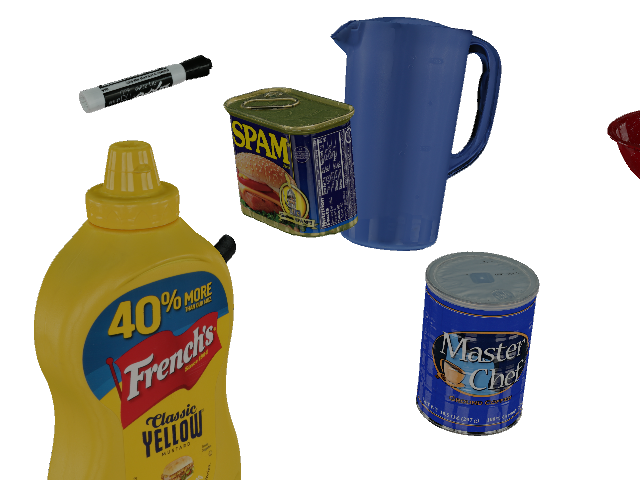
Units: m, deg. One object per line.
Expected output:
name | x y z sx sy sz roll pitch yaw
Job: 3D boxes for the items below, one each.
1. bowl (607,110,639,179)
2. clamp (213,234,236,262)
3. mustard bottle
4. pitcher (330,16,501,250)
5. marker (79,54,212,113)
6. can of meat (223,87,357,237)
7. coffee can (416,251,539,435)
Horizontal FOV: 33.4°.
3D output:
bowl | 0.344 -0.078 0.972 0.162 0.055 0.162 -5 22 2
clamp | -0.139 0.047 1.148 0.120 0.039 0.171 -15 40 -8
mustard bottle | -0.083 0.049 0.491 0.096 0.192 0.058 -15 23 -40
pitcher | 0.095 -0.116 1.151 0.149 0.243 0.144 12 13 30
marker | -0.146 -0.134 0.907 0.120 0.020 0.020 -23 11 -27
can of meat | -0.020 -0.055 0.753 0.057 0.084 0.102 -22 28 -32
coffee can | 0.145 0.095 0.996 0.103 0.140 0.103 1 26 -1
